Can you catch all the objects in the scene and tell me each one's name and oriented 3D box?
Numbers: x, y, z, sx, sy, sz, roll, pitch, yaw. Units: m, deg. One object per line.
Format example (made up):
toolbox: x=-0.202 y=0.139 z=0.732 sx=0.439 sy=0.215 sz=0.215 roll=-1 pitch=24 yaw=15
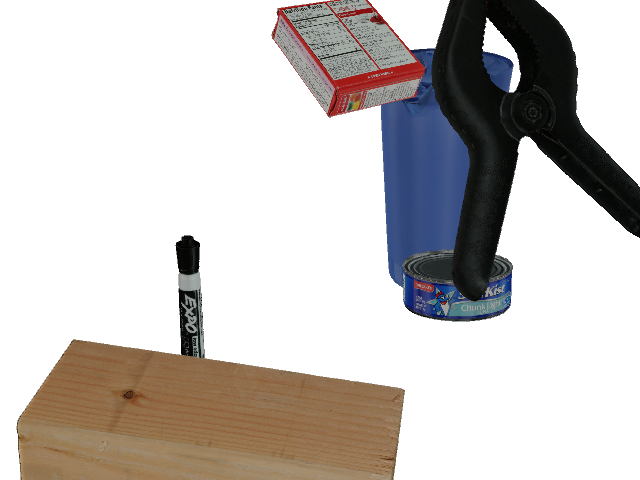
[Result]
wood block: x=-0.060 y=0.130 z=0.627 sx=0.206 sy=0.090 sz=0.090 roll=8 pitch=28 yaw=7
pitcher: x=0.130 y=-0.075 z=1.106 sx=0.149 sy=0.243 sz=0.145 roll=-7 pitch=24 yaw=-15
clamp: x=0.096 y=-0.055 z=0.555 sx=0.120 sy=0.171 sz=0.039 roll=-27 pitch=2 yaw=-20
tuna can: x=0.106 y=0.034 z=0.833 sx=0.086 sy=0.034 sz=0.086 roll=-1 pitch=15 yaw=0
gelatin box: x=0.018 y=-0.130 z=0.745 sx=0.073 sy=0.089 sz=0.030 roll=-16 pitch=-35 yaw=-28
marker: x=-0.102 y=0.053 z=0.840 sx=0.020 sy=0.121 sz=0.020 roll=0 pitch=22 yaw=0
